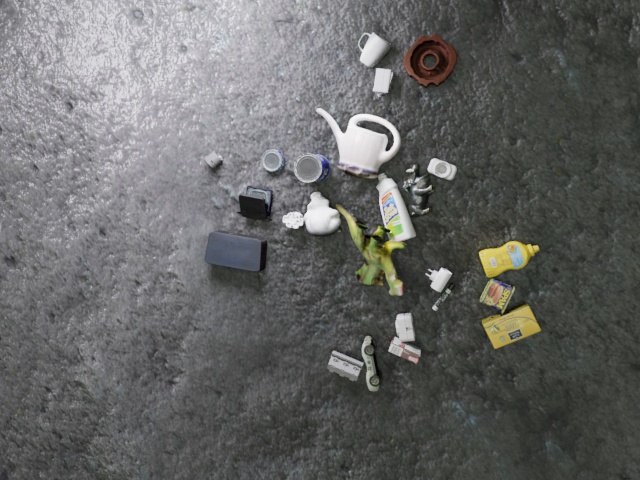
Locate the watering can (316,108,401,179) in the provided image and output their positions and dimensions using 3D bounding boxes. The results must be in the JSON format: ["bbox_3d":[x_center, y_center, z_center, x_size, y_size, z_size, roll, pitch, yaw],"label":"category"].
[{"bbox_3d":[0.119,-0.346,1.849,0.349,0.104,0.223,19,99,24],"label":"watering can"}]

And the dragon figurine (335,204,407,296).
[{"bbox_3d":[0.168,0.057,1.841,0.416,0.123,0.238,40,127,41],"label":"dragon figurine"}]

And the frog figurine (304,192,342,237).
[{"bbox_3d":[0.006,-0.095,1.883,0.137,0.124,0.157,0,108,33],"label":"frog figurine"}]
